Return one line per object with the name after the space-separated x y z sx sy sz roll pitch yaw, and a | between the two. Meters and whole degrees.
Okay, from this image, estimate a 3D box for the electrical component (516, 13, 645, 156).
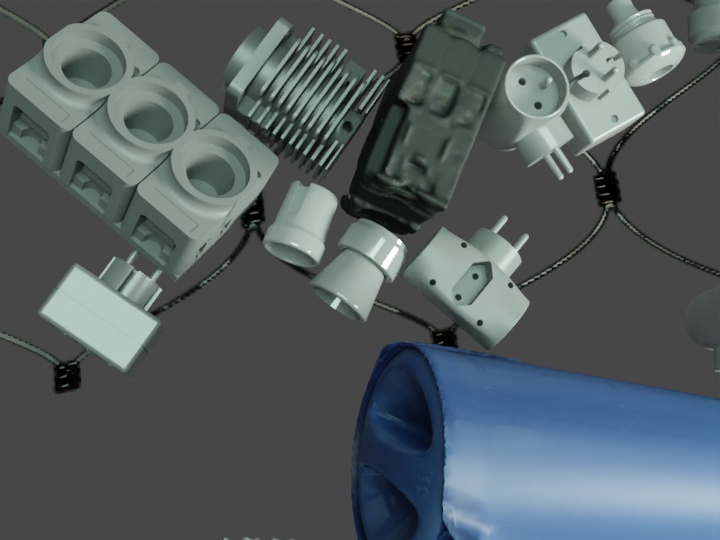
0.157 -0.133 0.737 0.047 0.075 0.083 -29 86 -12 | electrical component

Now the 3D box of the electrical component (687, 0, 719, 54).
0.259 -0.190 0.778 0.045 0.045 0.055 1 81 -8 | electrical component

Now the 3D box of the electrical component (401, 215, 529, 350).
0.081 -0.001 0.720 0.077 0.043 0.079 41 77 0 | electrical component

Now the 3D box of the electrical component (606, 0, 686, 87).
0.198 -0.165 0.765 0.048 0.048 0.062 -24 78 -12 | electrical component

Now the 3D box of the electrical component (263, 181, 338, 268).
-0.038 -0.030 0.710 0.040 0.040 0.046 22 72 -4 | electrical component

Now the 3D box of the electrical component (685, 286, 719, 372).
0.256 0.047 0.720 0.044 0.077 0.079 1 80 -8 | electrical component

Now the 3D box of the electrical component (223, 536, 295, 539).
-0.050 0.186 0.671 0.078 0.040 0.040 23 78 -4 | electrical component

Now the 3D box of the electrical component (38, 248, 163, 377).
-0.151 0.017 0.681 0.066 0.047 0.076 35 77 -1 | electrical component

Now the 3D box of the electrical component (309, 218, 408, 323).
0.000 0.000 0.707 0.045 0.045 0.055 35 77 -1 | electrical component

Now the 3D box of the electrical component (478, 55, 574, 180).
0.117 -0.096 0.724 0.043 0.077 0.079 -32 87 -12 | electrical component

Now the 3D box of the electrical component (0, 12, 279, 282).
-0.138 -0.081 0.676 0.150 0.061 0.089 40 53 0 | electrical component
